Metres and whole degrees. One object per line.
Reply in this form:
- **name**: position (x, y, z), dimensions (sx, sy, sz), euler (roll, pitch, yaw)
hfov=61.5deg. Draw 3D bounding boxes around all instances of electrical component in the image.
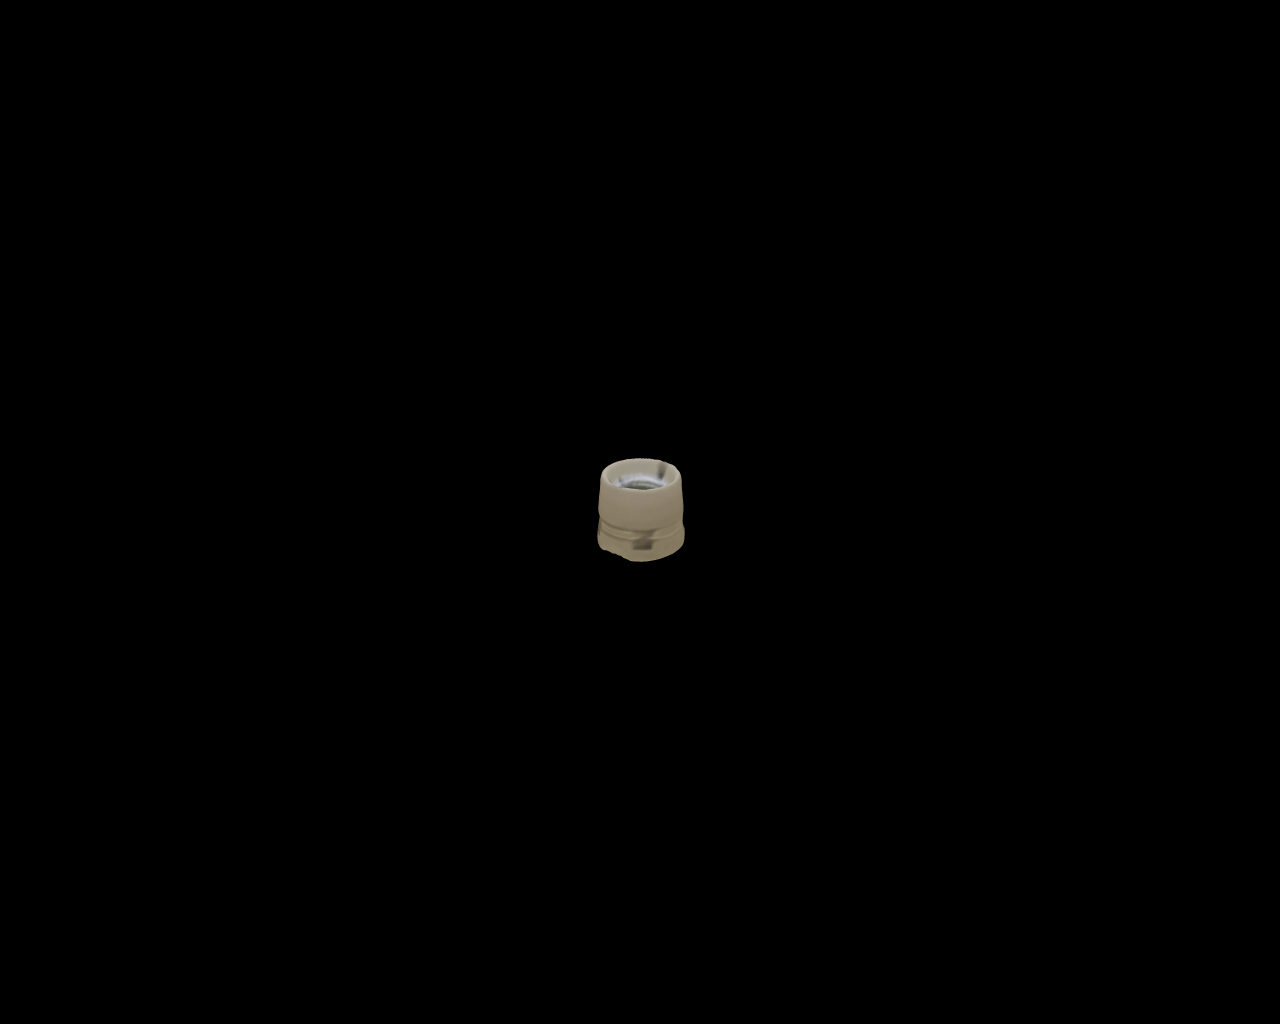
- **electrical component**: position (0.001, -0.003, 0.650), dimensions (0.055, 0.047, 0.055), euler (0, 27, 0)
